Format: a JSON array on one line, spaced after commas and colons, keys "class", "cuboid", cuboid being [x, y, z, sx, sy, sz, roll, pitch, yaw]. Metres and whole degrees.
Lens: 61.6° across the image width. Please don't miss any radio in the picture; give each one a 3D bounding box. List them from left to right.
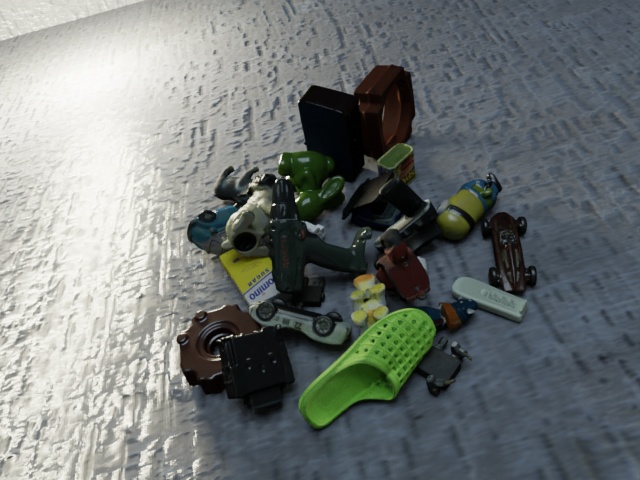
[{"class": "radio", "cuboid": [0.032, -0.252, 1.302, 0.131, 0.229, 0.073, 18, 57, 25]}]

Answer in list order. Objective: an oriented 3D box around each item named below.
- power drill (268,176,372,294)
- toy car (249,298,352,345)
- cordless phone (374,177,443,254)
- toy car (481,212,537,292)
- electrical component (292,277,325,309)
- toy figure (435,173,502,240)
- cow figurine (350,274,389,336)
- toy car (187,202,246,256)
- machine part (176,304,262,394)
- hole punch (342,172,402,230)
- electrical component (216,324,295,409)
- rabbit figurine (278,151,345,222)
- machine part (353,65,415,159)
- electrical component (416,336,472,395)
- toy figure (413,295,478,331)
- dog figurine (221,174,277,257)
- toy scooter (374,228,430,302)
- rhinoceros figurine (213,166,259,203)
[{"class": "power drill", "cuboid": [-0.002, -0.003, 1.079, 0.207, 0.086, 0.232, 8, 84, -21]}, {"class": "toy car", "cuboid": [-0.039, 0.153, 1.019, 0.202, 0.073, 0.056, 12, 92, 16]}, {"class": "cordless phone", "cuboid": [0.150, -0.043, 1.078, 0.146, 0.184, 0.089, -39, 51, 15]}, {"class": "toy car", "cuboid": [0.376, 0.019, 1.074, 0.089, 0.053, 0.202, 0, 45, 10]}, {"class": "electrical component", "cuboid": [-0.022, 0.114, 1.100, 0.063, 0.021, 0.094, 1, 46, 15]}, {"class": "toy figure", "cuboid": [0.322, -0.072, 1.157, 0.180, 0.082, 0.089, -32, 45, -20]}, {"class": "cow figurine", "cuboid": [0.100, 0.135, 1.012, 0.068, 0.098, 0.167, -14, 26, 8]}, {"class": "toy car", "cuboid": [-0.216, -0.014, 1.231, 0.162, 0.109, 0.103, -18, 67, -28]}, {"class": "machine part", "cuboid": [-0.187, 0.204, 1.030, 0.179, 0.056, 0.179, -6, 46, 7]}, {"class": "hole punch", "cuboid": [0.130, -0.081, 1.223, 0.116, 0.092, 0.142, -13, 38, 46]}, {"class": "electrical component", "cuboid": [-0.111, 0.224, 0.943, 0.115, 0.058, 0.134, -11, 78, -26]}, {"class": "rabbit figurine", "cuboid": [-0.019, -0.115, 1.285, 0.159, 0.121, 0.170, -1, 64, 3]}, {"class": "machine part", "cuboid": [0.160, -0.319, 1.353, 0.087, 0.201, 0.201, 15, 52, 29]}, {"class": "electrical component", "cuboid": [0.212, 0.215, 0.925, 0.102, 0.045, 0.078, -40, 51, -23]}, {"class": "toy figure", "cuboid": [0.215, 0.142, 0.989, 0.155, 0.057, 0.064, -10, 51, -3]}, {"class": "dog figurine", "cuboid": [-0.151, -0.062, 1.189, 0.172, 0.121, 0.191, -14, 37, -14]}, {"class": "toy scooter", "cuboid": [0.157, 0.067, 1.011, 0.075, 0.183, 0.135, -28, 67, -7]}, {"class": "rhinoceros figurine", "cuboid": [-0.183, -0.123, 1.339, 0.191, 0.073, 0.112, 13, 49, 26]}]
